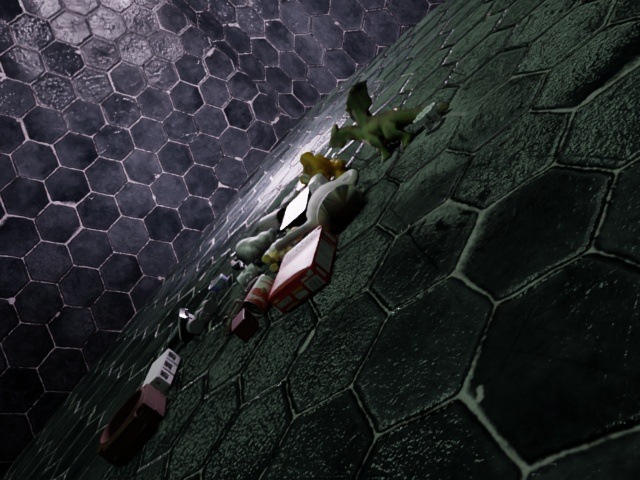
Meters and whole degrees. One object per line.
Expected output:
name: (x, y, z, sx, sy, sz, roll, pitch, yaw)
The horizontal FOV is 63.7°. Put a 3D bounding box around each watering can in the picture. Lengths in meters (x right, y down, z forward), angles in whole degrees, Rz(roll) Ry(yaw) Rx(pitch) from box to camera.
watering can: (0.005, -0.077, 1.538, 0.348, 0.103, 0.226, -48, 18, -3)

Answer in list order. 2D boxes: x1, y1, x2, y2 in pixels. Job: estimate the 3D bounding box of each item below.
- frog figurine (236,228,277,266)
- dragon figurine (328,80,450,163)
frog figurine: (-0.233, 0.017, 1.889, 0.159, 0.123, 0.137, -59, -4, 2)
dragon figurine: (0.178, -0.385, 1.601, 0.404, 0.241, 0.125, -35, 15, 41)
